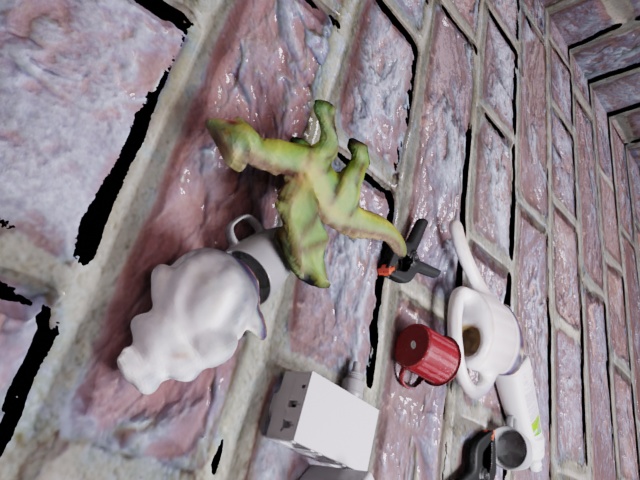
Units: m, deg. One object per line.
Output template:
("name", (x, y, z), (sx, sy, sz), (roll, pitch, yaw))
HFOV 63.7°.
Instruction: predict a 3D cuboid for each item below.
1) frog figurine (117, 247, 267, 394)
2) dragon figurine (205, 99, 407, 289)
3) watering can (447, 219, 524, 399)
("frog figurine", (-0.147, 0.082, 0.562), (0.161, 0.120, 0.139), (-22, 63, -39))
("dragon figurine", (0.002, -0.037, 0.732), (0.405, 0.121, 0.248), (47, 44, -25))
("watering can", (0.329, 0.145, 1.056), (0.222, 0.103, 0.353), (24, 62, -42))
